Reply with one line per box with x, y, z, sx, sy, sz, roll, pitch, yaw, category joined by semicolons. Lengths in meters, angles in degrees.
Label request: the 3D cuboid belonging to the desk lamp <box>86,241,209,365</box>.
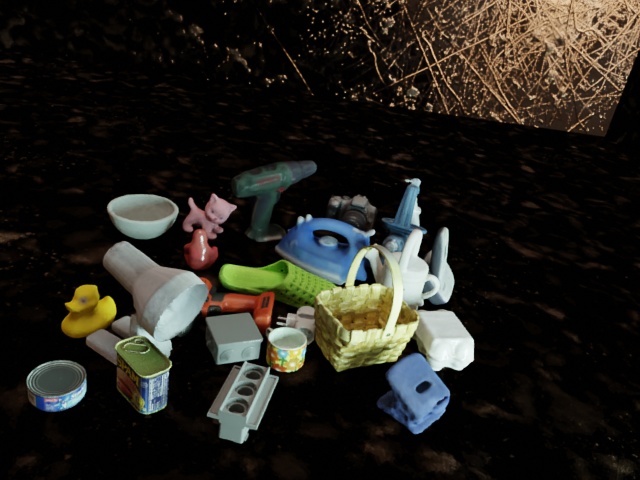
-0.298;0.119;0.969;0.202;0.213;0.118;23;29;23;desk lamp

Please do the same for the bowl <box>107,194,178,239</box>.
-0.434;-0.048;1.407;0.167;0.075;0.167;8;26;-4;bowl

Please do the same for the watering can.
0.181;0.064;1.275;0.173;0.194;0.101;11;26;2;watering can

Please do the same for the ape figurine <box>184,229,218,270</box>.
-0.275;0.017;1.316;0.077;0.092;0.076;13;27;6;ape figurine

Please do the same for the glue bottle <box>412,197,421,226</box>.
0.245;-0.068;1.583;0.078;0.173;0.037;12;26;3;glue bottle

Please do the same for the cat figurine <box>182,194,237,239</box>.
-0.281;-0.071;1.459;0.127;0.118;0.067;16;27;12;cat figurine

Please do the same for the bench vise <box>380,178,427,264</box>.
0.221;-0.036;1.460;0.121;0.220;0.207;10;26;-1;bench vise

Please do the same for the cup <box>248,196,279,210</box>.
-0.155;-0.108;1.606;0.092;0.095;0.117;-13;35;-39;cup

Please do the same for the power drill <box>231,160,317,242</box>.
-0.122;-0.106;1.485;0.230;0.208;0.075;-7;31;-31;power drill

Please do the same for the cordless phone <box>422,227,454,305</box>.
0.287;0.046;1.361;0.094;0.185;0.148;16;27;12;cordless phone

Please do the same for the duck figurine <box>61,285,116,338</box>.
-0.427;0.122;1.060;0.077;0.086;0.105;24;30;26;duck figurine

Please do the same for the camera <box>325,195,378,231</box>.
0.083;-0.067;1.604;0.143;0.101;0.137;14;27;8;camera

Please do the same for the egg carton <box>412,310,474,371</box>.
0.246;0.201;1.168;0.107;0.069;0.150;1;28;-17;egg carton

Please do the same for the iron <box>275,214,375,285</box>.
0.013;0.005;1.390;0.257;0.141;0.119;18;28;16;iron

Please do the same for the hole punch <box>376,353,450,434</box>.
0.169;0.262;0.994;0.100;0.091;0.109;30;32;34;hole punch
